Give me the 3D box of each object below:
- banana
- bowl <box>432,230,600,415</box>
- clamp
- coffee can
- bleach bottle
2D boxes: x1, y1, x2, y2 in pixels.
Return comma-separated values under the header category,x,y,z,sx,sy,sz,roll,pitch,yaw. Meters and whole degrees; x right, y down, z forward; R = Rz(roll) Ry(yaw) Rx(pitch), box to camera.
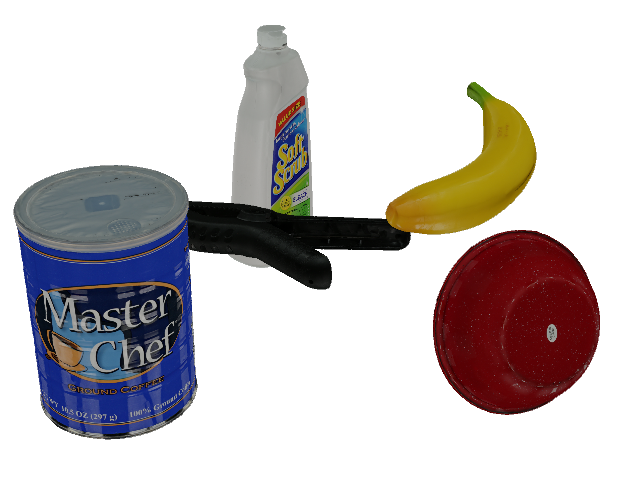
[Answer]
category,x,y,z,sx,sy,sz,roll,pitch,yaw
banana,0.104,-0.047,0.712,0.070,0.037,0.197,18,35,14
bowl,0.178,0.073,0.898,0.161,0.162,0.055,0,5,-21
clamp,-0.049,-0.003,0.835,0.210,0.036,0.164,9,13,18
coffee can,-0.131,0.037,0.668,0.103,0.140,0.103,1,29,-1
bleach bottle,-0.055,-0.103,1.148,0.068,0.251,0.102,20,32,36
